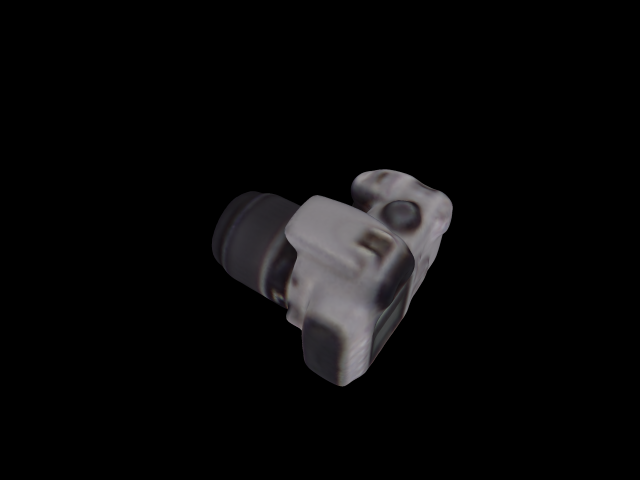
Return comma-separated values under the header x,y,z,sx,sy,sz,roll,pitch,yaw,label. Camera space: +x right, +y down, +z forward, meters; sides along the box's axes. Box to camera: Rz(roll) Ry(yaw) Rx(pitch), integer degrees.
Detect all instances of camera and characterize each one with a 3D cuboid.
x,y,z,sx,sy,sz,roll,pitch,yaw,label
0.004,0.001,0.400,0.136,0.101,0.143,27,57,20,camera
